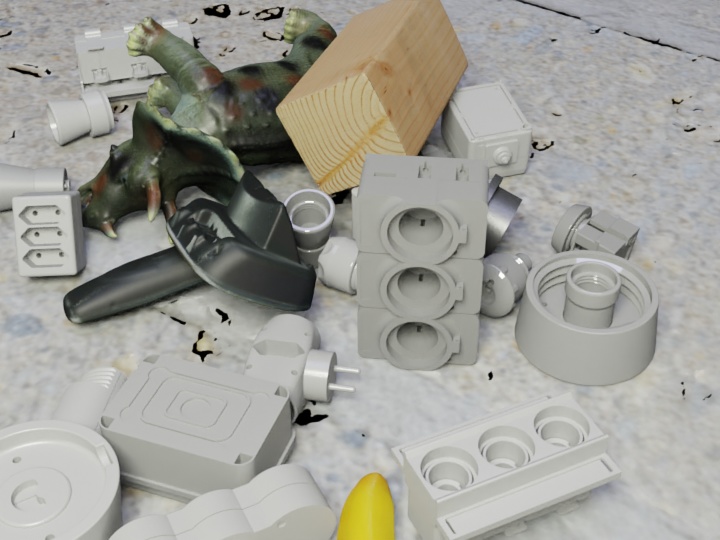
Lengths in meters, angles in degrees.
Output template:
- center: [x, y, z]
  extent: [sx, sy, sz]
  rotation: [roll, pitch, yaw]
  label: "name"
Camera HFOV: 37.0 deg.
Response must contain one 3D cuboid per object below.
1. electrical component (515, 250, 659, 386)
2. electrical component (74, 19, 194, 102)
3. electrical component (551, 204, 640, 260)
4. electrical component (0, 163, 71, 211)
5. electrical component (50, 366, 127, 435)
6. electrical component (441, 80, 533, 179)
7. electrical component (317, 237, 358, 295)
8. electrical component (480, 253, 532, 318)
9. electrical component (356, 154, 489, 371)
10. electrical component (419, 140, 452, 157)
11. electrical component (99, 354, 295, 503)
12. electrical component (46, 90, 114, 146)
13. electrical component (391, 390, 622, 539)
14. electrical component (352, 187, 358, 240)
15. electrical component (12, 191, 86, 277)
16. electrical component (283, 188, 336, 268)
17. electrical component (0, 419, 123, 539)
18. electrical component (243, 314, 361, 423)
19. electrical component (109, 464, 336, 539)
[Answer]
- center: [0.174, 0.029, 0.816]
  extent: [0.108, 0.060, 0.108]
  rotation: [0, 39, 0]
  label: "electrical component"
- center: [-0.234, -0.219, 1.127]
  extent: [0.121, 0.063, 0.078]
  rotation: [-10, 40, -12]
  label: "electrical component"
- center: [0.194, -0.024, 0.895]
  extent: [0.055, 0.048, 0.066]
  rotation: [32, 48, 24]
  label: "electrical component"
- center: [-0.295, -0.075, 0.968]
  extent: [0.065, 0.044, 0.044]
  rotation: [-1, 39, -8]
  label: "electrical component"
- center: [-0.189, 0.100, 0.747]
  extent: [0.043, 0.043, 0.081]
  rotation: [5, 39, 7]
  label: "electrical component"
- center: [0.119, -0.123, 1.010]
  extent: [0.062, 0.061, 0.096]
  rotation: [-11, 47, -11]
  label: "electrical component"
- center: [0.000, 0.000, 0.868]
  extent: [0.062, 0.043, 0.043]
  rotation: [21, 43, 22]
  label: "electrical component"
- center: [0.115, 0.006, 0.860]
  extent: [0.048, 0.048, 0.062]
  rotation: [26, 39, 29]
  label: "electrical component"
- center: [0.045, -0.003, 0.786]
  extent: [0.089, 0.150, 0.061]
  rotation: [4, 38, 5]
  label: "electrical component"
- center: [0.054, -0.079, 0.955]
  extent: [0.078, 0.058, 0.057]
  rotation: [-21, 40, -23]
  label: "electrical component"
- center: [-0.107, 0.111, 0.721]
  extent: [0.113, 0.057, 0.078]
  rotation: [12, 41, 15]
  label: "electrical component"
- center: [-0.275, -0.150, 1.057]
  extent: [0.055, 0.045, 0.045]
  rotation: [-18, 42, -21]
  label: "electrical component"
- center: [0.092, 0.132, 0.687]
  extent: [0.121, 0.063, 0.078]
  rotation: [-17, 42, -19]
  label: "electrical component"
- center: [0.035, -0.030, 0.894]
  extent: [0.050, 0.055, 0.089]
  rotation: [-21, 43, -24]
  label: "electrical component"
- center: [-0.256, -0.033, 0.903]
  extent: [0.047, 0.065, 0.076]
  rotation: [-2, 10, -2]
  label: "electrical component"
- center: [-0.041, -0.031, 0.889]
  extent: [0.044, 0.065, 0.044]
  rotation: [-1, 58, 1]
  label: "electrical component"
- center: [-0.200, 0.153, 0.667]
  extent: [0.108, 0.060, 0.108]
  rotation: [0, 39, 0]
  label: "electrical component"
- center: [-0.040, 0.075, 0.776]
  extent: [0.079, 0.043, 0.077]
  rotation: [6, 40, 9]
  label: "electrical component"
- center: [-0.077, 0.175, 0.645]
  extent: [0.138, 0.052, 0.073]
  rotation: [-18, 42, -20]
  label: "electrical component"
